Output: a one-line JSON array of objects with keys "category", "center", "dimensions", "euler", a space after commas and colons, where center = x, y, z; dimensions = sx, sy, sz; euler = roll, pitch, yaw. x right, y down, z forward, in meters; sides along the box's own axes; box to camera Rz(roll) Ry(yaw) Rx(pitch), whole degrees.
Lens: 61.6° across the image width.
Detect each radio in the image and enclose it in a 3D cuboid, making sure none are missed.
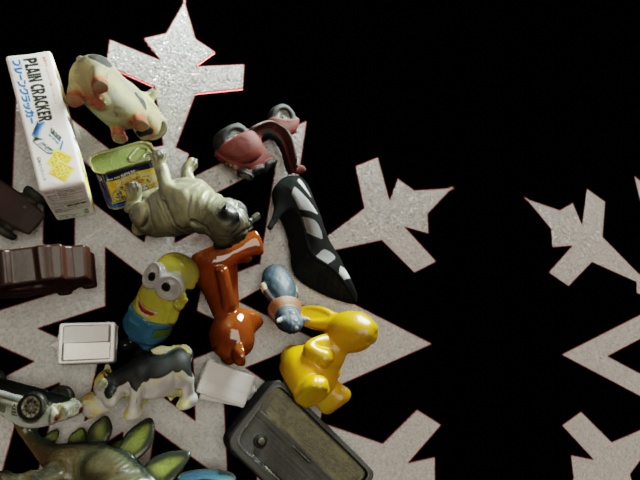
[{"category": "radio", "center": [-0.039, 0.350, 0.873], "dimensions": [0.229, 0.073, 0.131], "euler": [44, 68, -2]}]

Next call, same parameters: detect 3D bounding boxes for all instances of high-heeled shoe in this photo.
[{"category": "high-heeled shoe", "center": [-0.002, -0.003, 0.989], "dimensions": [0.248, 0.086, 0.145], "euler": [46, 45, -17]}]

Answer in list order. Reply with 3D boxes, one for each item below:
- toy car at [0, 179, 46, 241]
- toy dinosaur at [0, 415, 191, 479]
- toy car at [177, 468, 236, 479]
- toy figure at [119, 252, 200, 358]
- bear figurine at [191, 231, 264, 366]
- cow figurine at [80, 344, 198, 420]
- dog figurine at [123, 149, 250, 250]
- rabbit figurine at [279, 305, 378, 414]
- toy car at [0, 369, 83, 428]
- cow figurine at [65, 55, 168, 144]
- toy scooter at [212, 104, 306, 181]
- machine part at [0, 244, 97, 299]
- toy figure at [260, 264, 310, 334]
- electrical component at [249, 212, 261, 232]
[{"category": "toy car", "center": [-0.526, -0.078, 0.846], "dimensions": [0.202, 0.053, 0.089], "euler": [33, 74, -2]}, {"category": "toy dinosaur", "center": [-0.263, 0.359, 0.727], "dimensions": [0.472, 0.105, 0.198], "euler": [32, 47, 21]}, {"category": "toy car", "center": [-0.170, 0.430, 0.790], "dimensions": [0.109, 0.102, 0.162], "euler": [-3, 42, 1]}, {"category": "toy figure", "center": [-0.252, 0.099, 0.836], "dimensions": [0.082, 0.089, 0.180], "euler": [24, 114, -11]}, {"category": "bear figurine", "center": [-0.136, 0.100, 0.886], "dimensions": [0.132, 0.120, 0.196], "euler": [-22, 85, -25]}, {"category": "cow figurine", "center": [-0.272, 0.209, 0.799], "dimensions": [0.167, 0.068, 0.098], "euler": [-6, 105, -18]}, {"category": "dog figurine", "center": [-0.214, -0.028, 0.859], "dimensions": [0.191, 0.172, 0.121], "euler": [47, 30, 24]}, {"category": "rabbit figurine", "center": [0.022, 0.181, 0.900], "dimensions": [0.173, 0.162, 0.121], "euler": [-45, 131, 11]}, {"category": "toy car", "center": [-0.434, 0.223, 0.754], "dimensions": [0.202, 0.073, 0.056], "euler": [10, 85, 11]}, {"category": "cow figurine", "center": [-0.328, -0.228, 0.888], "dimensions": [0.085, 0.194, 0.127], "euler": [-25, 59, 14]}, {"category": "toy scooter", "center": [-0.099, -0.163, 0.991], "dimensions": [0.184, 0.075, 0.135], "euler": [-30, 90, -25]}, {"category": "machine part", "center": [-0.418, 0.050, 0.786], "dimensions": [0.179, 0.179, 0.056], "euler": [-7, 80, -19]}, {"category": "toy figure", "center": [-0.060, 0.104, 0.903], "dimensions": [0.064, 0.057, 0.155], "euler": [-17, 42, -5]}, {"category": "electrical component", "center": [-0.154, -0.032, 0.965], "dimensions": [0.094, 0.021, 0.063], "euler": [-37, 88, -22]}]
